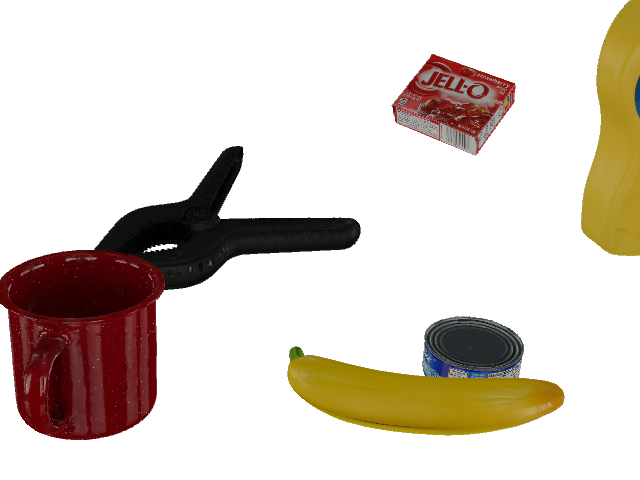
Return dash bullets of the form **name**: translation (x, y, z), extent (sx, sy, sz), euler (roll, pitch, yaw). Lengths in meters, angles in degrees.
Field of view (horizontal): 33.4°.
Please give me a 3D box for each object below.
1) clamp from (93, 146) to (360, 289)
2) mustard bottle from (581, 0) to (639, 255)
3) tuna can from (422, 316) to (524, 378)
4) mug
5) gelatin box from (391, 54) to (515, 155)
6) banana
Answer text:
- **clamp**: translation (-0.097, -0.013, 0.847), extent (0.209, 0.036, 0.165), euler (-20, 39, -28)
- **mustard bottle**: translation (0.206, -0.088, 0.620), extent (0.096, 0.192, 0.058), euler (-10, 29, -15)
- **tuna can**: translation (0.132, 0.102, 0.927), extent (0.086, 0.034, 0.086), euler (3, 26, -1)
- **mug**: translation (-0.138, 0.065, 0.605), extent (0.093, 0.081, 0.117), euler (5, 23, 6)
- **gelatin box**: translation (0.122, -0.126, 0.975), extent (0.089, 0.073, 0.030), euler (26, -28, 24)
- **banana**: translation (0.056, 0.098, 0.702), extent (0.198, 0.037, 0.069), euler (8, 33, 22)
